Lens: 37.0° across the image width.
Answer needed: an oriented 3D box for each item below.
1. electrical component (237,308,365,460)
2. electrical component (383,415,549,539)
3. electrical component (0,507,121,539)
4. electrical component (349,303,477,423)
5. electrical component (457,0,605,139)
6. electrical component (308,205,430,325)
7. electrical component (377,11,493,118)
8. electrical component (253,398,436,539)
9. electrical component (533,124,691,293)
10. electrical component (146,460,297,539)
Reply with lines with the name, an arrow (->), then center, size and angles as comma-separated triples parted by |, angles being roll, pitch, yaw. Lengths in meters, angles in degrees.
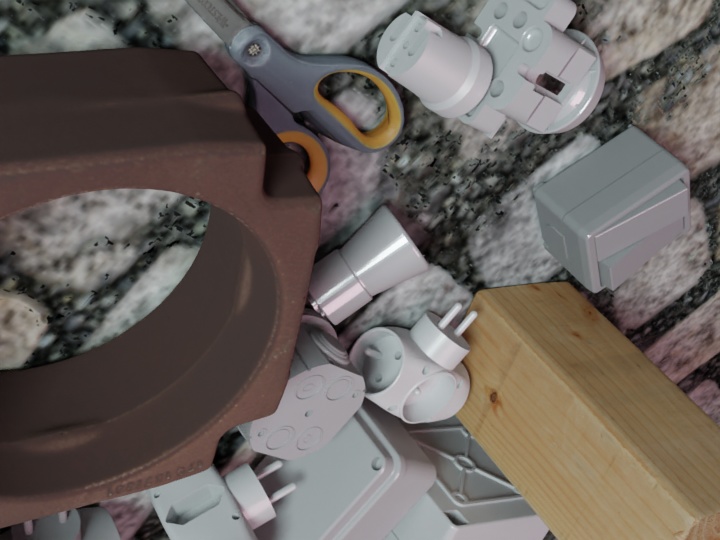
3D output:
electrical component -> -0.041, 0.065, 0.616 | 0.080, 0.051, 0.080 | -22, 138, -21
electrical component -> 0.060, 0.153, 0.735 | 0.109, 0.108, 0.056 | 4, 122, -41
electrical component -> -0.174, 0.155, 0.600 | 0.077, 0.044, 0.079 | -15, 135, -27
electrical component -> 0.043, 0.053, 0.678 | 0.079, 0.044, 0.077 | -50, 140, 12
electrical component -> 0.089, -0.103, 0.556 | 0.057, 0.058, 0.078 | 17, 115, -43
electrical component -> 0.000, 0.000, 0.596 | 0.065, 0.044, 0.044 | -35, 141, 2
electrical component -> 0.036, -0.102, 0.529 | 0.046, 0.040, 0.040 | 23, 111, -42
electrical component -> -0.019, 0.139, 0.683 | 0.113, 0.078, 0.057 | -50, 143, 12
electrical component -> 0.167, -0.039, 0.675 | 0.096, 0.061, 0.061 | -33, 141, -9
electrical component -> -0.076, 0.140, 0.638 | 0.079, 0.077, 0.043 | -28, 140, -14
